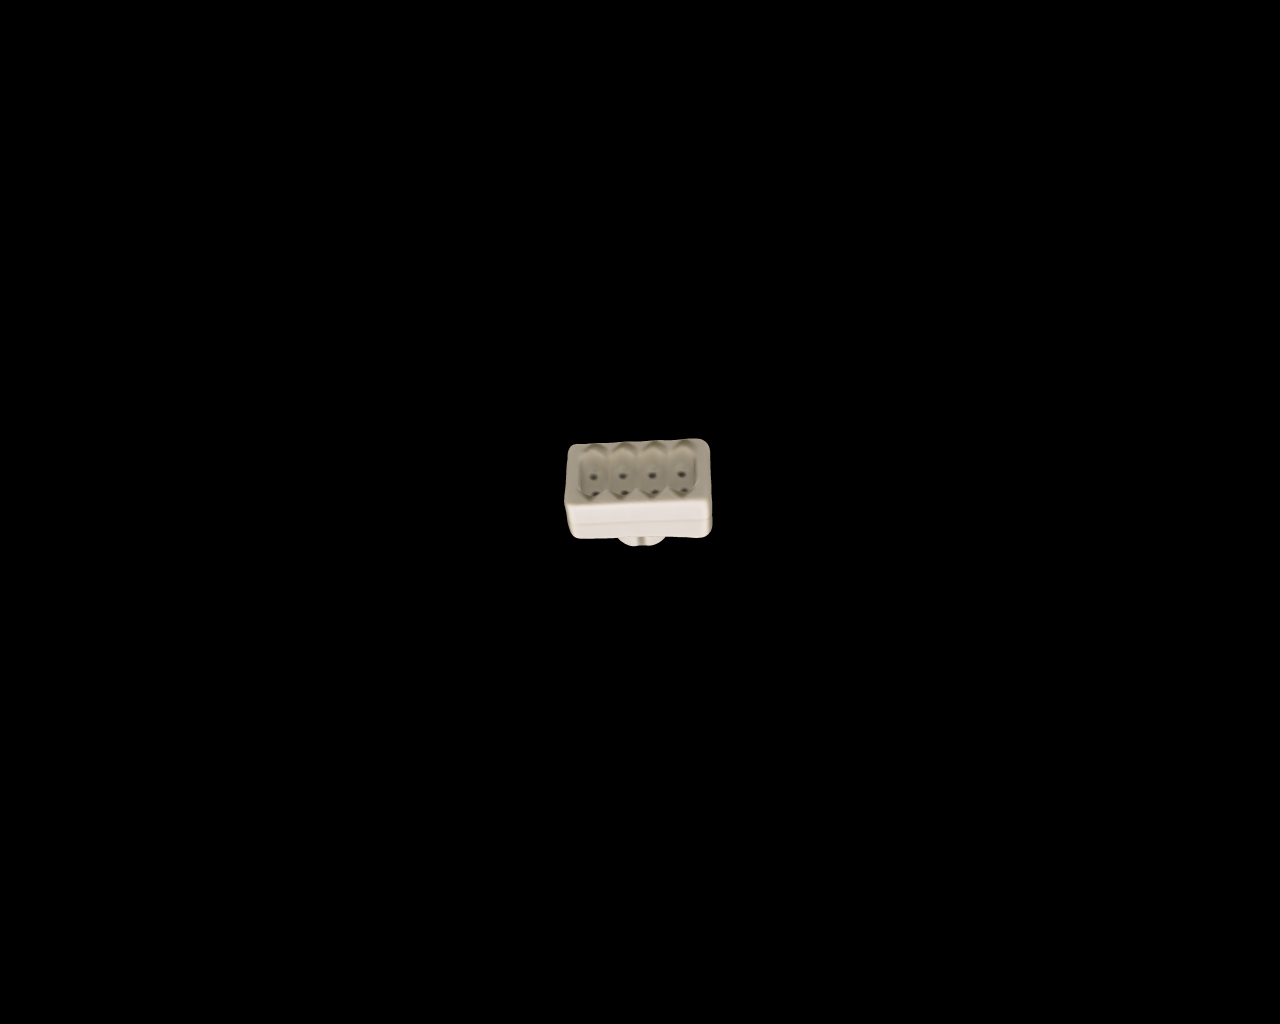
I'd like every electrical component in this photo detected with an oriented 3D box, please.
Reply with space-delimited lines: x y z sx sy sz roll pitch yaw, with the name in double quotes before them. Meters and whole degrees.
"electrical component" 0.001 -0.003 0.650 0.083 0.047 0.075 -2 -35 2
